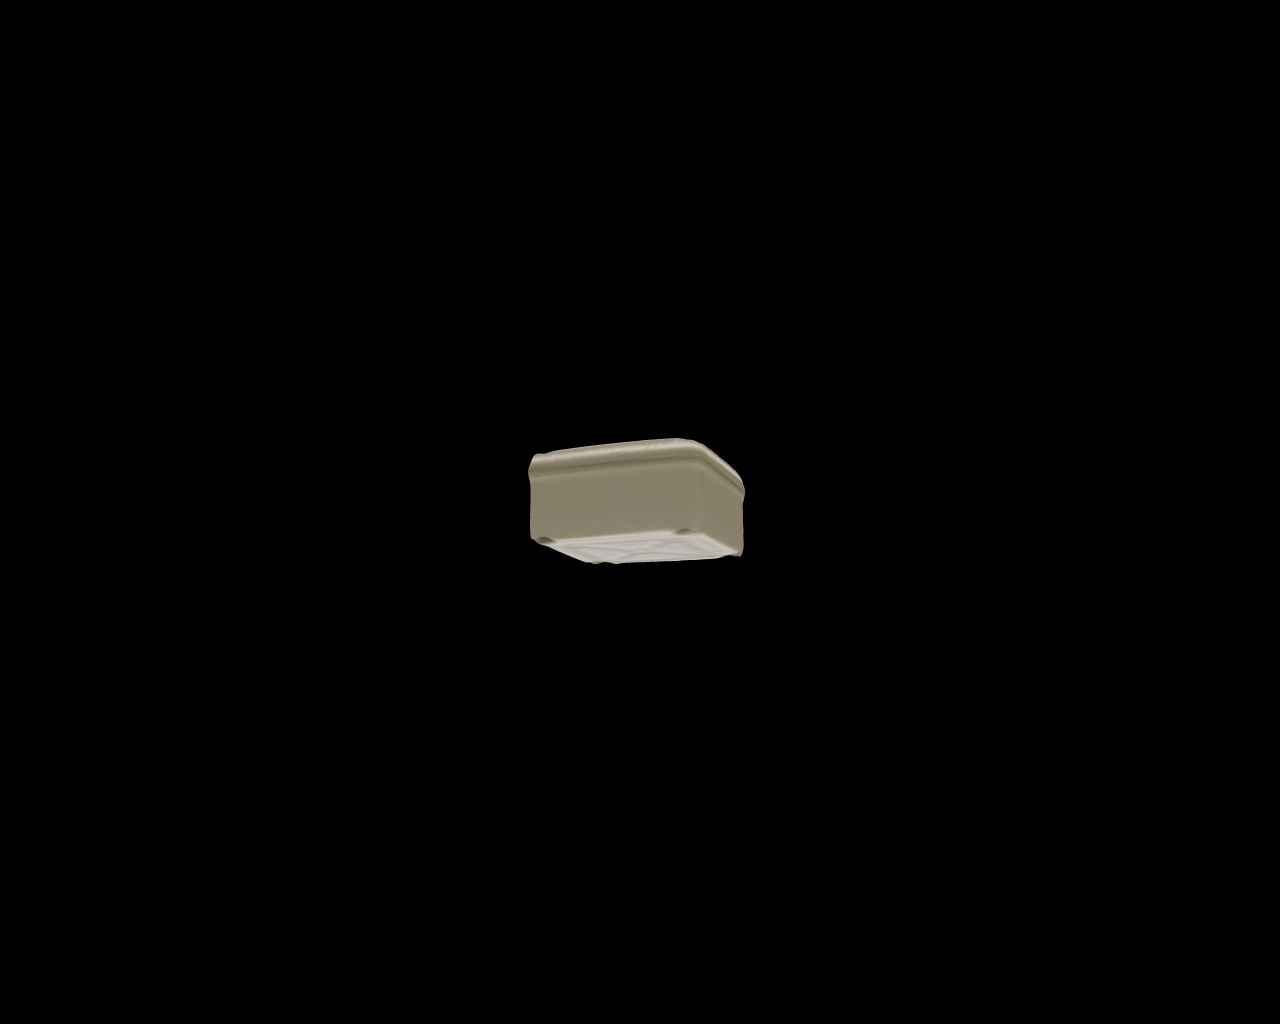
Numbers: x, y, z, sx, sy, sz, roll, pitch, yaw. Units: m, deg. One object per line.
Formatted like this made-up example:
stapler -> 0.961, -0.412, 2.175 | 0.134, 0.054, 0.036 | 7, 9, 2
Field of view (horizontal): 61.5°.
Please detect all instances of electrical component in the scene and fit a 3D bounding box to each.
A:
electrical component -> 0.001, -0.003, 0.650 | 0.109, 0.056, 0.108 | -4, -12, 19
